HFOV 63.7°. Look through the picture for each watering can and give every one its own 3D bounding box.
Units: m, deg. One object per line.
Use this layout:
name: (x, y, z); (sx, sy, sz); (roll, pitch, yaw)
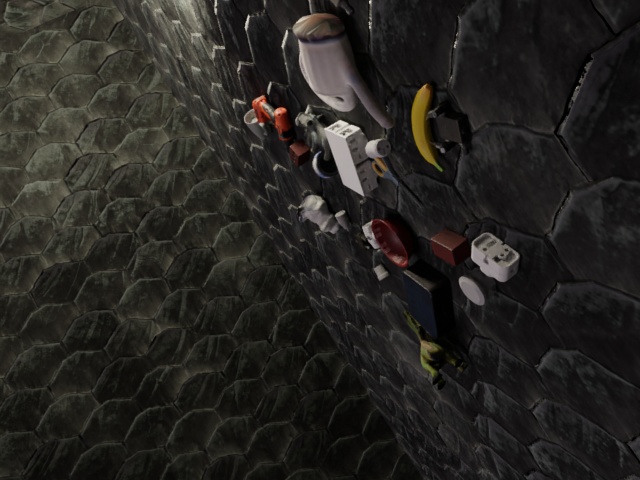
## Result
watering can: (0.043, -0.382, 1.148); (0.353, 0.105, 0.219); (41, 157, 47)

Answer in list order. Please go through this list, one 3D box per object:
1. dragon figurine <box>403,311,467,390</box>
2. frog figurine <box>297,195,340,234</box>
dragon figurine: (0.326, 0.321, 1.601); (0.247, 0.122, 0.403); (51, 180, 37)
frog figurine: (0.006, -0.097, 1.919); (0.160, 0.125, 0.134); (16, 143, 10)
